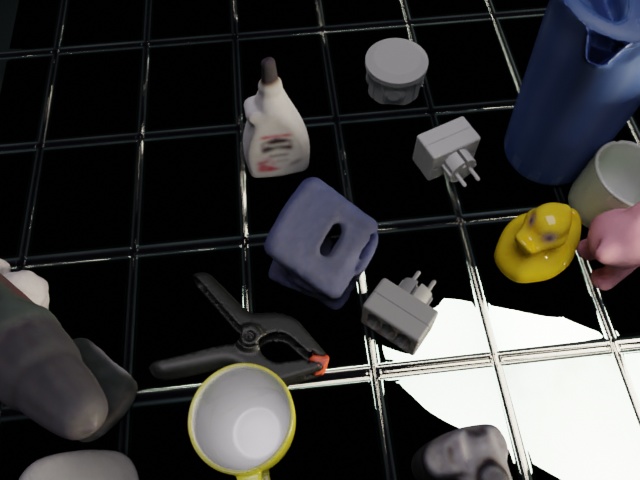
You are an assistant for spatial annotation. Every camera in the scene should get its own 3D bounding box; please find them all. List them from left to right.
[{"bbox_3d":[0.099,0.234,0.468,0.137,0.101,0.143,-9,62,-5],"label":"camera"}]

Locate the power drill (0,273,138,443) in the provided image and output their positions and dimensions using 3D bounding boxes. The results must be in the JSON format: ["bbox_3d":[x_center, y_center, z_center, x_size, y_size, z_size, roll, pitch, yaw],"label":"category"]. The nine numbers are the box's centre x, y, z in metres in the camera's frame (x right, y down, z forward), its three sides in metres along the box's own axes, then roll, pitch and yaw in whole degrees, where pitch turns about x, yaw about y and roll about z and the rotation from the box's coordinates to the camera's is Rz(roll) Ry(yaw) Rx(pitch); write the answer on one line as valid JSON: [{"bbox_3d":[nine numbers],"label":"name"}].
[{"bbox_3d":[-0.232,0.102,0.481,0.229,0.208,0.076,33,67,17],"label":"power drill"}]

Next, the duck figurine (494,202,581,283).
[{"bbox_3d":[0.240,-0.009,0.608,0.105,0.086,0.077,-31,65,-16],"label":"duck figurine"}]

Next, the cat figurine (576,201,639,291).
[{"bbox_3d":[0.323,-0.001,0.585,0.128,0.118,0.067,-10,61,-5],"label":"cat figurine"}]

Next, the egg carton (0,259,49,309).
[{"bbox_3d":[-0.347,0.088,0.568,0.107,0.069,0.150,20,63,11],"label":"egg carton"}]

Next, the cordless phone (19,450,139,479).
[{"bbox_3d":[-0.195,0.227,0.425,0.094,0.185,0.147,-17,62,-8],"label":"cordless phone"}]

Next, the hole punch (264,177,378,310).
[{"bbox_3d":[0.006,0.002,0.601,0.101,0.091,0.109,24,64,13],"label":"hole punch"}]

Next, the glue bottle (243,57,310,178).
[{"bbox_3d":[-0.051,-0.133,0.628,0.078,0.173,0.037,-13,62,-6],"label":"glue bottle"}]
